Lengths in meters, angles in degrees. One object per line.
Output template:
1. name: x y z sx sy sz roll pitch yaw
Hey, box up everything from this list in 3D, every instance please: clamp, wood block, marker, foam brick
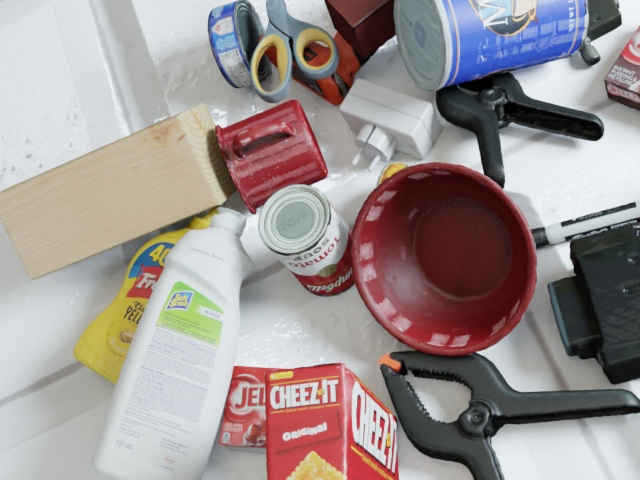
1. clamp: 0.129 0.158 0.859 0.210 0.036 0.164 23 75 30
2. wood block: -0.193 -0.047 1.020 0.206 0.090 0.091 -21 100 16
3. marker: 0.225 -0.012 0.909 0.121 0.020 0.020 -15 62 14
4. foam brick: 0.051 -0.220 0.990 0.078 0.051 0.053 -37 62 -3
5. clamp: 0.169 -0.118 0.959 0.120 0.039 0.171 -16 47 -16

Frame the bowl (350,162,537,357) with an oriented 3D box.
1. bowl: 0.109 0.012 0.888 0.162 0.055 0.162 6 103 27

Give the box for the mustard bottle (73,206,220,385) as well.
1. mustard bottle: -0.141 0.051 0.999 0.096 0.058 0.191 27 78 21

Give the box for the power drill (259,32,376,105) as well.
1. power drill: 0.028 -0.240 1.067 0.185 0.057 0.187 38 84 30

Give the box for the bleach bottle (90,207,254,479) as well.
1. bleach bottle: -0.111 0.095 0.933 0.102 0.068 0.251 21 78 -7

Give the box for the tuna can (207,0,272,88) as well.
1. tuna can: -0.080 -0.197 1.073 0.034 0.086 0.086 -14 63 17

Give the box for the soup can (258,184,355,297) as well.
1. soup can: -0.006 0.001 0.944 0.069 0.102 0.068 -8 64 17

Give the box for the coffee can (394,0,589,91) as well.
1. coffee can: 0.150 -0.197 0.945 0.140 0.103 0.103 -15 59 -16

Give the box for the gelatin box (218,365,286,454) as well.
1. gelatin box: -0.039 0.149 0.932 0.089 0.030 0.073 2 68 21

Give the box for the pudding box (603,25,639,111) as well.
1. pudding box: 0.318 -0.147 0.923 0.114 0.039 0.090 29 79 29

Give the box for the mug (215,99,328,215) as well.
1. mug: -0.045 -0.084 0.994 0.081 0.117 0.093 -22 72 4

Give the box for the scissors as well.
1. scissors: -0.025 -0.223 1.036 0.096 0.016 0.201 -4 65 17

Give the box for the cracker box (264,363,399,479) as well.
1. cracker box: 0.017 0.218 0.802 0.072 0.164 0.213 -9 65 15
